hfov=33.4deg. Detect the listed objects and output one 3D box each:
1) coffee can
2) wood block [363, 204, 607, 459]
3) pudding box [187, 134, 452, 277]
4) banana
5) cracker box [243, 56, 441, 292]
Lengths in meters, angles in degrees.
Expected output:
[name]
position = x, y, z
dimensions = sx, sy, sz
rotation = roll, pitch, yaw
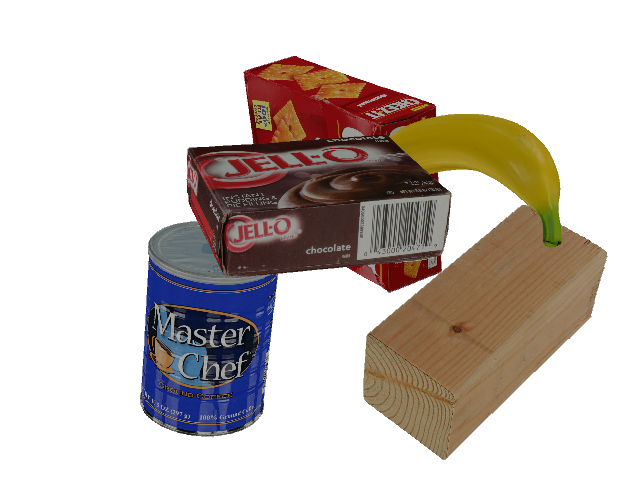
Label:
[coffee can]
position = -0.089, 0.068, 0.848
dimensions = 0.103, 0.140, 0.103
rotation = 6, 24, -3
[wood block]
position = 0.138, 0.071, 0.892
dimensions = 0.091, 0.090, 0.205
rotation = 34, 54, 30
[pudding box]
position = -0.004, -0.020, 0.530
dimensions = 0.113, 0.039, 0.090
rotation = -4, 25, -17
[banana]
position = 0.091, -0.052, 0.704
dimensions = 0.037, 0.069, 0.198
rotation = 27, -3, -35
[cracker box]
position = 0.017, -0.067, 0.996
dimensions = 0.072, 0.164, 0.214
rotation = -22, 31, -28
